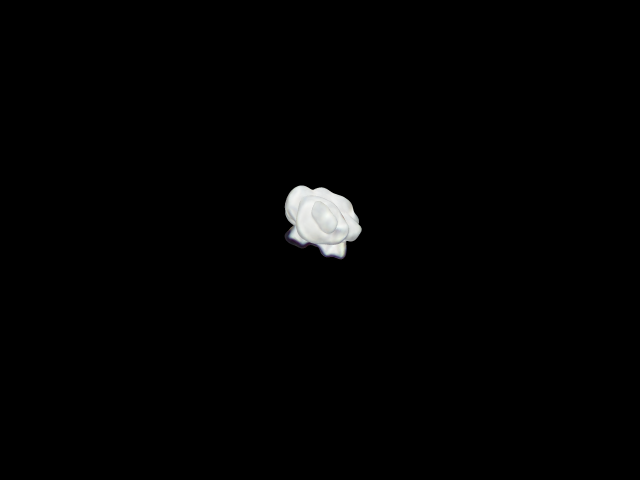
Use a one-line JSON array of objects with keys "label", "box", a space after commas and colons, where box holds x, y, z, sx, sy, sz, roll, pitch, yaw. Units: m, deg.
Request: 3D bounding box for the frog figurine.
[{"label": "frog figurine", "box": [0.003, -0.043, 0.850, 0.138, 0.124, 0.156, 38, -18, 15]}]
